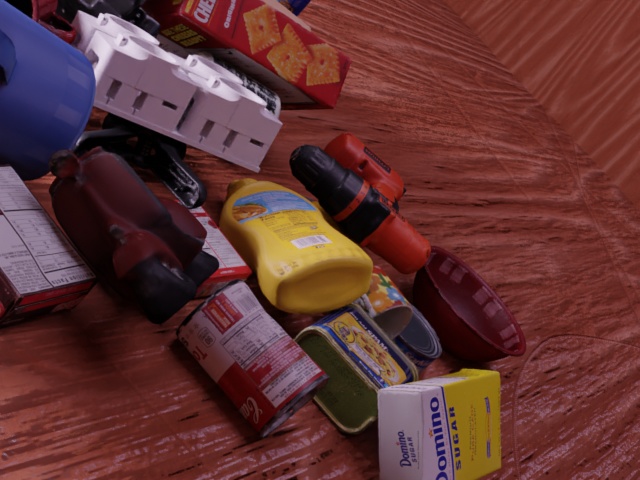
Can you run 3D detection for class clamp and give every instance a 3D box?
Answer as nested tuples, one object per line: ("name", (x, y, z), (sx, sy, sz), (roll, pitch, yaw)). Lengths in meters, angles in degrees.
("clamp", (-0.148, -0.078, 0.947), (0.120, 0.039, 0.171), (31, 20, -8))

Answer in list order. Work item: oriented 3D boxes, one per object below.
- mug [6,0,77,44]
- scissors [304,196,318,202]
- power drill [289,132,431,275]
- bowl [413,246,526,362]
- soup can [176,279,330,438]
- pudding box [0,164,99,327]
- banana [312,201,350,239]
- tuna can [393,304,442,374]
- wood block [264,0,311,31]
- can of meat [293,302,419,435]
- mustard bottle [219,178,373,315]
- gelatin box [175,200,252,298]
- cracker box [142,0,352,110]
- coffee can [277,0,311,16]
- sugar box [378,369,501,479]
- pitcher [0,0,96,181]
("mug", (-0.263, -0.200, 0.914), (0.117, 0.093, 0.081), (24, 19, -6))
("scissors", (0.019, -0.039, 1.233), (0.201, 0.016, 0.096), (31, 23, -32))
("power drill", (0.039, -0.057, 1.173), (0.184, 0.057, 0.187), (43, 16, -16))
("bowl", (0.156, 0.083, 1.201), (0.162, 0.055, 0.162), (37, 23, -19))
("soup can", (-0.051, 0.088, 0.802), (0.102, 0.069, 0.068), (48, 22, 10))
("pudding box", (-0.213, 0.002, 0.711), (0.113, 0.039, 0.090), (52, 20, 11))
("banana", (0.006, 0.015, 1.082), (0.069, 0.037, 0.197), (41, 22, -10))
("tuna can", (0.080, 0.095, 1.072), (0.086, 0.034, 0.086), (37, 22, -18))
("wood block", (-0.116, -0.283, 1.336), (0.206, 0.090, 0.091), (36, 23, -20))
("can of meat", (0.026, 0.110, 0.917), (0.102, 0.057, 0.083), (47, 24, 9))
("mustard bottle", (-0.038, -0.006, 0.972), (0.096, 0.058, 0.192), (-11, 35, -26))
("gelatin box", (-0.109, 0.006, 0.900), (0.089, 0.030, 0.073), (51, 23, 17))
("cracker box", (-0.098, -0.215, 1.157), (0.213, 0.072, 0.164), (28, -13, -37))
("coffee can", (-0.072, -0.327, 1.425), (0.102, 0.140, 0.103), (37, 23, -19))
("sugar box", (0.107, 0.165, 0.917), (0.176, 0.048, 0.093), (1, 88, -63))
("pitcher", (-0.270, -0.133, 0.722), (0.242, 0.145, 0.149), (29, 27, -42))
